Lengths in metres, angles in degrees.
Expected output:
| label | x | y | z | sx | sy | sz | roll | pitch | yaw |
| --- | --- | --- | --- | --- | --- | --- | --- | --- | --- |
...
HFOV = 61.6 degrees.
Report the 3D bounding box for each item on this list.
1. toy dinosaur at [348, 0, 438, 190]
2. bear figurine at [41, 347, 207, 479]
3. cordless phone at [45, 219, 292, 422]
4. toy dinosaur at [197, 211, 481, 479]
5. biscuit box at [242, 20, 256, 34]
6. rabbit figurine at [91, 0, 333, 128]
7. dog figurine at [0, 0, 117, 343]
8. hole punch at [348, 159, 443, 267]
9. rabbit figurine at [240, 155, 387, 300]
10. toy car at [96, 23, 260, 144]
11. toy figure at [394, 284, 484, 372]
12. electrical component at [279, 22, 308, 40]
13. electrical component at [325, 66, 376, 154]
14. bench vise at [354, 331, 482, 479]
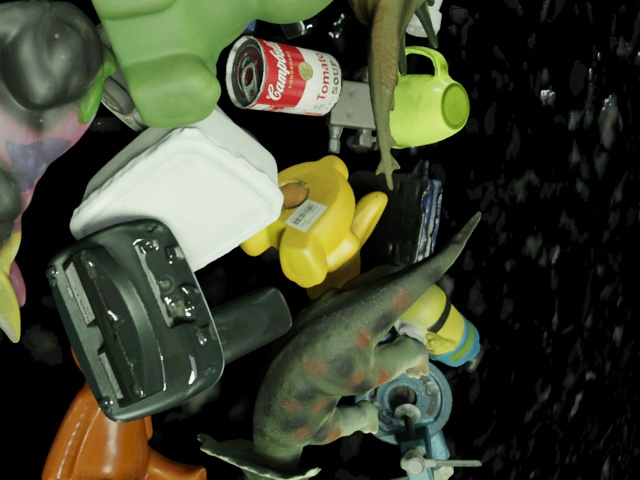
| label | x | y | z | sx | sy | sz | roll | pitch | yaw |
| --- | --- | --- | --- | --- | --- | --- | --- | --- | --- |
| toy dinosaur | 0.064 | -0.273 | 0.528 | 0.198 | 0.105 | 0.471 | 54 | 38 | -48 |
| bear figurine | -0.160 | 0.139 | 0.466 | 0.120 | 0.132 | 0.195 | 11 | 95 | -71 |
| cordless phone | -0.106 | 0.047 | 0.440 | 0.184 | 0.089 | 0.146 | -20 | 84 | -45 |
| toy dinosaur | 0.003 | 0.132 | 0.537 | 0.192 | 0.131 | 0.404 | -2 | 122 | -51 |
| biscuit box | -0.147 | -0.230 | 0.447 | 0.202 | 0.063 | 0.059 | 5 | 96 | -41 |
| rabbit figurine | -0.069 | -0.171 | 0.387 | 0.170 | 0.159 | 0.121 | -21 | 125 | -10 |
| dog figurine | -0.226 | -0.043 | 0.382 | 0.191 | 0.109 | 0.219 | -18 | 114 | -23 |
| hole punch | 0.099 | -0.025 | 0.665 | 0.092 | 0.116 | 0.142 | 8 | 93 | -49 |
| rabbit figurine | -0.001 | -0.002 | 0.600 | 0.162 | 0.122 | 0.173 | -55 | 142 | -30 |
| toy car | -0.128 | -0.109 | 0.492 | 0.073 | 0.056 | 0.201 | -51 | 125 | -13 |
| toy figure | 0.171 | 0.125 | 0.772 | 0.180 | 0.082 | 0.089 | 34 | 64 | -34 |
| electrical component | -0.036 | -0.265 | 0.528 | 0.048 | 0.075 | 0.119 | -45 | 120 | -24 |
| electrical component | 0.044 | -0.154 | 0.639 | 0.078 | 0.045 | 0.102 | -3 | 98 | -11 |
| bench vise | 0.115 | 0.236 | 0.671 | 0.129 | 0.240 | 0.223 | -11 | 97 | 6 |
